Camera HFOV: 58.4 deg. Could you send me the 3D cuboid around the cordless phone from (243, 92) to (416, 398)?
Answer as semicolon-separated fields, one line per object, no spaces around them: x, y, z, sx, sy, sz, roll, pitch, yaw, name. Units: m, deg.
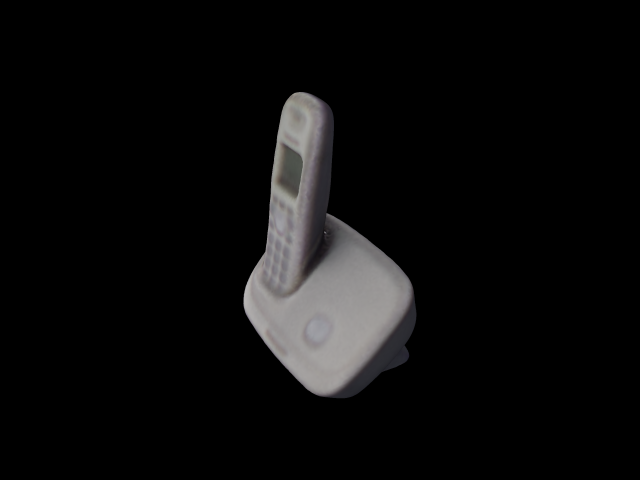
0.004;0.001;0.400;0.094;0.185;0.147;-19;36;-29;cordless phone
